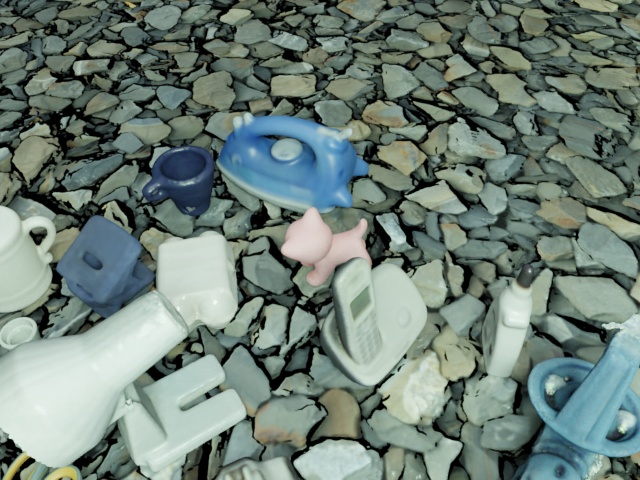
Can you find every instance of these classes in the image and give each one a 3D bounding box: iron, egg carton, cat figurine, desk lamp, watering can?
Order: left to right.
[{"bbox_3d":[-0.442,0.005,0.743,0.100,0.194,0.173,34,58,28],"label":"watering can"},{"bbox_3d":[-0.199,0.151,0.594,0.203,0.214,0.117,-27,53,-20],"label":"desk lamp"},{"bbox_3d":[-0.165,0.056,0.772,0.107,0.069,0.150,-10,49,-6],"label":"egg carton"},{"bbox_3d":[-0.058,-0.139,0.889,0.257,0.141,0.119,15,51,15],"label":"iron"},{"bbox_3d":[0.007,0.003,0.779,0.128,0.118,0.067,-13,50,-9],"label":"cat figurine"}]

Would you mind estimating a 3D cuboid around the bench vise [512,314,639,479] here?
[{"bbox_3d":[0.261,0.182,0.546,0.121,0.220,0.207,12,50,13],"label":"bench vise"}]

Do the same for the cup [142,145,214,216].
[{"bbox_3d":[-0.209,-0.075,0.870,0.091,0.095,0.118,35,59,28],"label":"cup"}]

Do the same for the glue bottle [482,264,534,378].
[{"bbox_3d":[0.221,0.086,0.662,0.037,0.173,0.078,4,49,6],"label":"glue bottle"}]

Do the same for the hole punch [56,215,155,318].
[{"bbox_3d":[-0.296,0.036,0.779,0.108,0.091,0.101,29,56,25],"label":"hole punch"}]

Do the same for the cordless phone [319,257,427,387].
[{"bbox_3d":[0.065,0.071,0.673,0.094,0.185,0.148,29,56,25],"label":"cordless phone"}]

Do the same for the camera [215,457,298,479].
[{"bbox_3d":[-0.071,0.292,0.542,0.143,0.101,0.136,-21,51,-16],"label":"camera"}]
